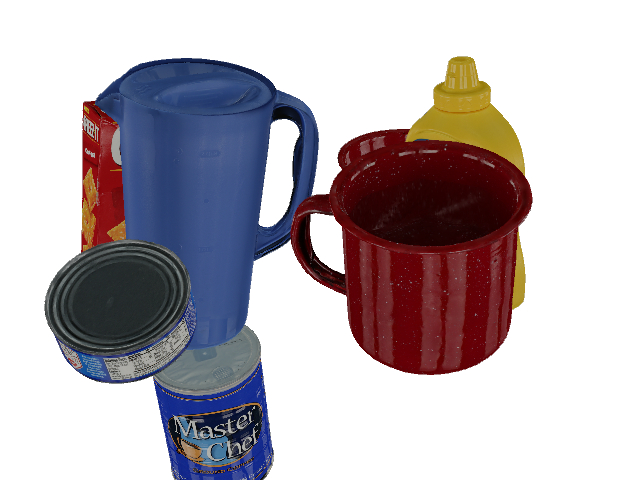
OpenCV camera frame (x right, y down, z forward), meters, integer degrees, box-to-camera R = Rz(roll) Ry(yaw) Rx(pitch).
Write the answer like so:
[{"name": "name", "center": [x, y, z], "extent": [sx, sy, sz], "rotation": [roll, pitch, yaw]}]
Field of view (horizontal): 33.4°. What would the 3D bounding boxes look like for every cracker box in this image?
[{"name": "cracker box", "center": [-0.184, -0.049, 1.212], "extent": [0.163, 0.214, 0.072], "rotation": [-6, 25, -29]}]

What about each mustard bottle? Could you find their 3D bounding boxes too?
[{"name": "mustard bottle", "center": [0.106, -0.042, 0.793], "extent": [0.058, 0.192, 0.096], "rotation": [-24, 32, -37]}]

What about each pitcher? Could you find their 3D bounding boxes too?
[{"name": "pitcher", "center": [-0.101, -0.029, 0.940], "extent": [0.149, 0.243, 0.144], "rotation": [25, 35, 32]}]

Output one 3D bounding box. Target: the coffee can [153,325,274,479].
[{"name": "coffee can", "center": [-0.101, 0.159, 1.011], "extent": [0.103, 0.140, 0.103], "rotation": [-3, 34, 2]}]

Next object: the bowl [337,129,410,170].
[{"name": "bowl", "center": [0.097, -0.059, 1.106], "extent": [0.162, 0.055, 0.162], "rotation": [2, 29, -2]}]

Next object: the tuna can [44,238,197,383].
[{"name": "tuna can", "center": [-0.117, 0.042, 0.632], "extent": [0.086, 0.086, 0.034], "rotation": [0, -42, 6]}]

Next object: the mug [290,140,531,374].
[{"name": "mug", "center": [0.041, 0.008, 0.517], "extent": [0.117, 0.081, 0.093], "rotation": [8, 38, 16]}]
